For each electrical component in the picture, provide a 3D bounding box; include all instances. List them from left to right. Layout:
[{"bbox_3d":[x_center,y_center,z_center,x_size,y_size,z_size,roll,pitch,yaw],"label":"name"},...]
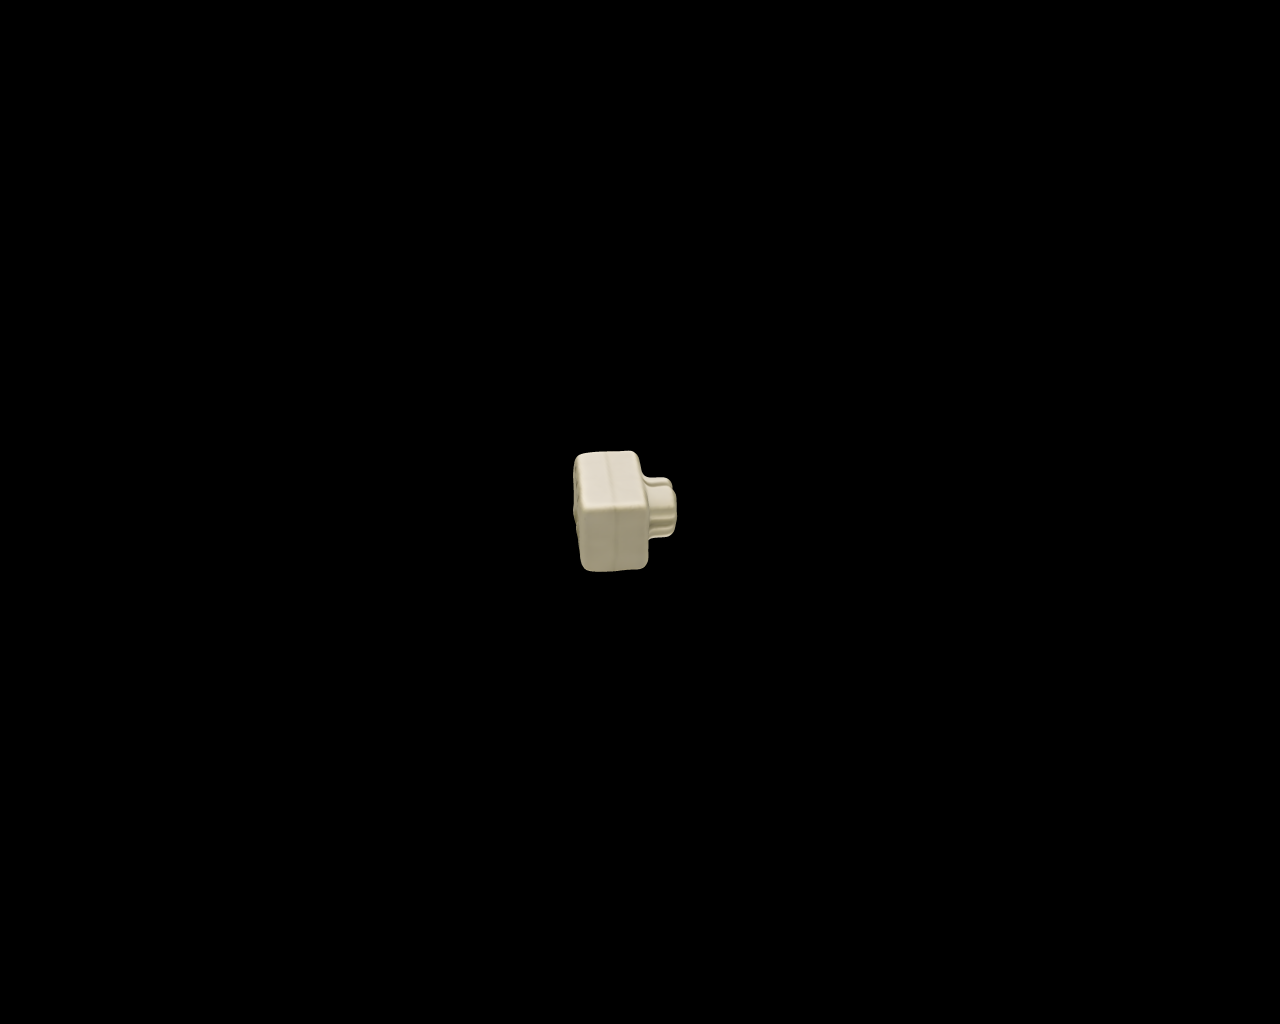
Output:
[{"bbox_3d":[0.001,-0.003,0.650,0.077,0.047,0.066,-3,34,-5],"label":"electrical component"}]
